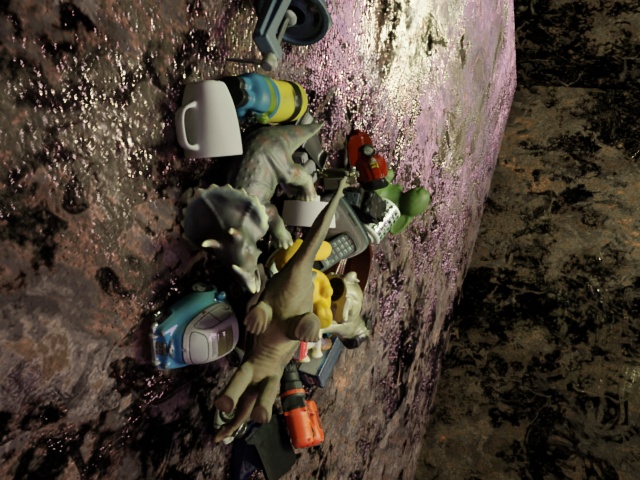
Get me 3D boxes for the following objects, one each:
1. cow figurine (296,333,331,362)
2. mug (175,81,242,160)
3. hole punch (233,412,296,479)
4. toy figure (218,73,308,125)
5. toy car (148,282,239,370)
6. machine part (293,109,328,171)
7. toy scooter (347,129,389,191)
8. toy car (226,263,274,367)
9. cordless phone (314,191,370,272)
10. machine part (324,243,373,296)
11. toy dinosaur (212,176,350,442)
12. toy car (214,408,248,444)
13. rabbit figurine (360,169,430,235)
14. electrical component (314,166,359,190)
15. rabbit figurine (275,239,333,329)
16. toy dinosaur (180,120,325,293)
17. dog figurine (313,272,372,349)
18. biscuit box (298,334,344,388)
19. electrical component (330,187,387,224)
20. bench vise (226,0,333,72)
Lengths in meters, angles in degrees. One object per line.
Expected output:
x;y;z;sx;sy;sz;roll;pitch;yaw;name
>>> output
-0.025;0.213;1.201;0.167;0.068;0.098;0;93;-65;cow figurine
-0.165;-0.169;0.757;0.109;0.081;0.107;-16;103;-56;mug
-0.122;0.420;1.083;0.142;0.092;0.115;-11;82;-60;hole punch
-0.089;-0.224;0.866;0.180;0.089;0.082;-15;118;-65;toy figure
-0.178;0.136;0.814;0.161;0.103;0.109;-29;125;-60;toy car
-0.021;-0.198;1.076;0.138;0.039;0.084;60;42;-52;machine part
0.107;-0.191;1.260;0.184;0.075;0.135;-118;-164;-74;toy scooter
-0.129;0.135;0.969;0.089;0.053;0.201;-23;125;-48;toy car
-0.003;-0.004;1.138;0.184;0.089;0.146;-34;102;-5;cordless phone
0.052;0.072;1.277;0.201;0.087;0.200;-64;151;-25;machine part
-0.060;0.116;0.848;0.471;0.105;0.198;-62;-175;9;toy dinosaur
-0.138;0.286;1.010;0.202;0.056;0.073;-57;153;-36;toy car
0.202;-0.096;1.416;0.121;0.170;0.158;-35;130;-55;rabbit figurine
0.034;-0.137;1.153;0.078;0.102;0.045;-85;174;-60;electrical component
-0.030;0.066;1.017;0.173;0.122;0.162;69;35;-44;rabbit figurine
-0.098;-0.101;0.879;0.192;0.131;0.405;61;41;-54;toy dinosaur
0.066;0.149;1.154;0.190;0.172;0.121;19;39;-46;dog figurine
0.019;0.255;1.311;0.203;0.059;0.062;-59;147;-34;biscuit box
0.082;-0.082;1.242;0.134;0.115;0.058;28;71;-63;electrical component
-0.059;-0.373;0.835;0.223;0.129;0.240;59;42;-55;bench vise
